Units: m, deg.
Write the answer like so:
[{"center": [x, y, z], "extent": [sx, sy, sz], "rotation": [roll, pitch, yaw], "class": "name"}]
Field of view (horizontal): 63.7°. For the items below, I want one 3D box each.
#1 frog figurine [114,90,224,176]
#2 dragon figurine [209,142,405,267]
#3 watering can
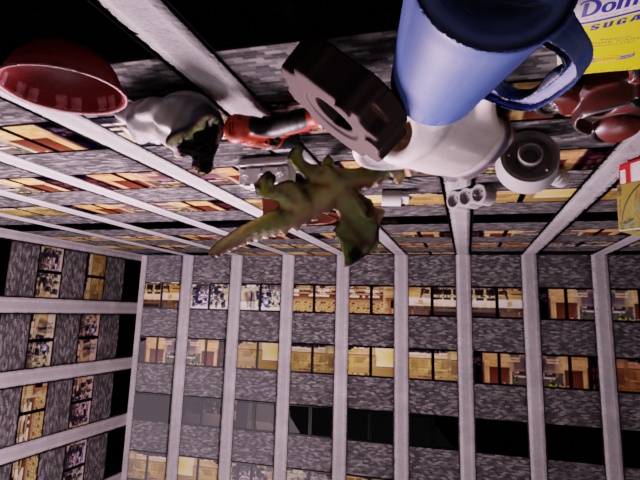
[{"center": [-0.234, -0.190, 0.810], "extent": [0.161, 0.121, 0.137], "rotation": [37, -164, 23], "class": "frog figurine"}, {"center": [0.003, -0.049, 0.980], "extent": [0.246, 0.412, 0.120], "rotation": [39, 171, 28], "class": "dragon figurine"}, {"center": [0.203, -0.171, 0.765], "extent": [0.224, 0.105, 0.343], "rotation": [7, 161, -35], "class": "watering can"}]
